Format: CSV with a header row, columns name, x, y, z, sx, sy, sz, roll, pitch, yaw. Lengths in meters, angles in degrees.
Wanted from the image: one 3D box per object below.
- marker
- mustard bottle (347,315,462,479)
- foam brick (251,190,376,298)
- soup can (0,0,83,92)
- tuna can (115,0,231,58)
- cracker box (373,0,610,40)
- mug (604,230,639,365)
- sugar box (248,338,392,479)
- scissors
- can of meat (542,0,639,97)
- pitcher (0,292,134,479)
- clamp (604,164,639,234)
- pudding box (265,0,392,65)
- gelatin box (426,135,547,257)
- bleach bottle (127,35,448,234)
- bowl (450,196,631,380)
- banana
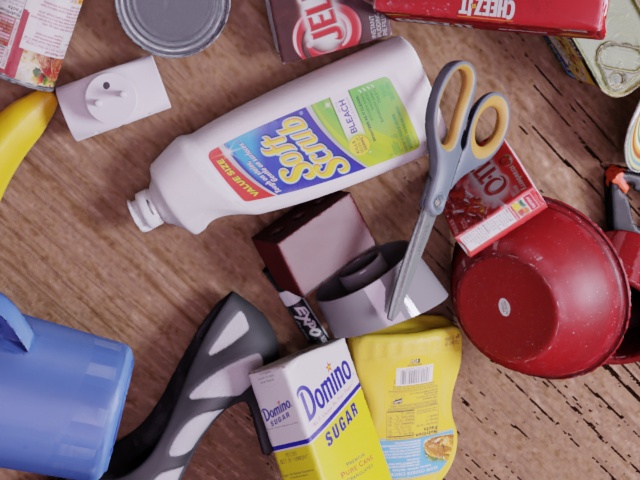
name,x,y,z,sx,sy,sz,roll,pitch,yaw
marker,-0.013,0.065,0.905,0.020,0.020,0.121,-31,109,0
mustard bottle,0.072,0.164,0.929,0.096,0.058,0.192,-5,107,-16
foam brick,-0.006,0.001,0.860,0.078,0.053,0.051,-36,111,-19
soup can,-0.210,-0.168,0.774,0.068,0.068,0.102,19,101,-15
tuna can,-0.112,-0.182,0.806,0.086,0.034,0.086,-3,107,-10
cracker box,0.137,-0.259,0.761,0.164,0.072,0.214,10,96,18
mug,0.260,0.048,0.897,0.117,0.081,0.093,17,128,16
sugar box,0.010,0.174,0.856,0.048,0.093,0.176,-17,90,34
scissors,0.102,-0.037,0.827,0.096,0.016,0.202,0,102,-40
can of meat,0.212,-0.169,0.844,0.057,0.084,0.102,-36,109,1
pitcher,-0.265,0.096,0.791,0.242,0.149,0.145,14,84,-9
clamp,0.302,0.008,0.937,0.171,0.039,0.120,37,98,-10
pudding box,0.001,-0.197,0.805,0.090,0.039,0.113,-17,126,-6
gelatin box,0.132,-0.039,0.858,0.073,0.089,0.030,-34,126,14
bleach bottle,-0.029,-0.065,0.843,0.251,0.068,0.102,-25,112,1
bowl,0.163,0.047,0.862,0.055,0.162,0.162,-24,116,-48
banana,-0.253,-0.026,0.827,0.069,0.037,0.198,5,107,-30
